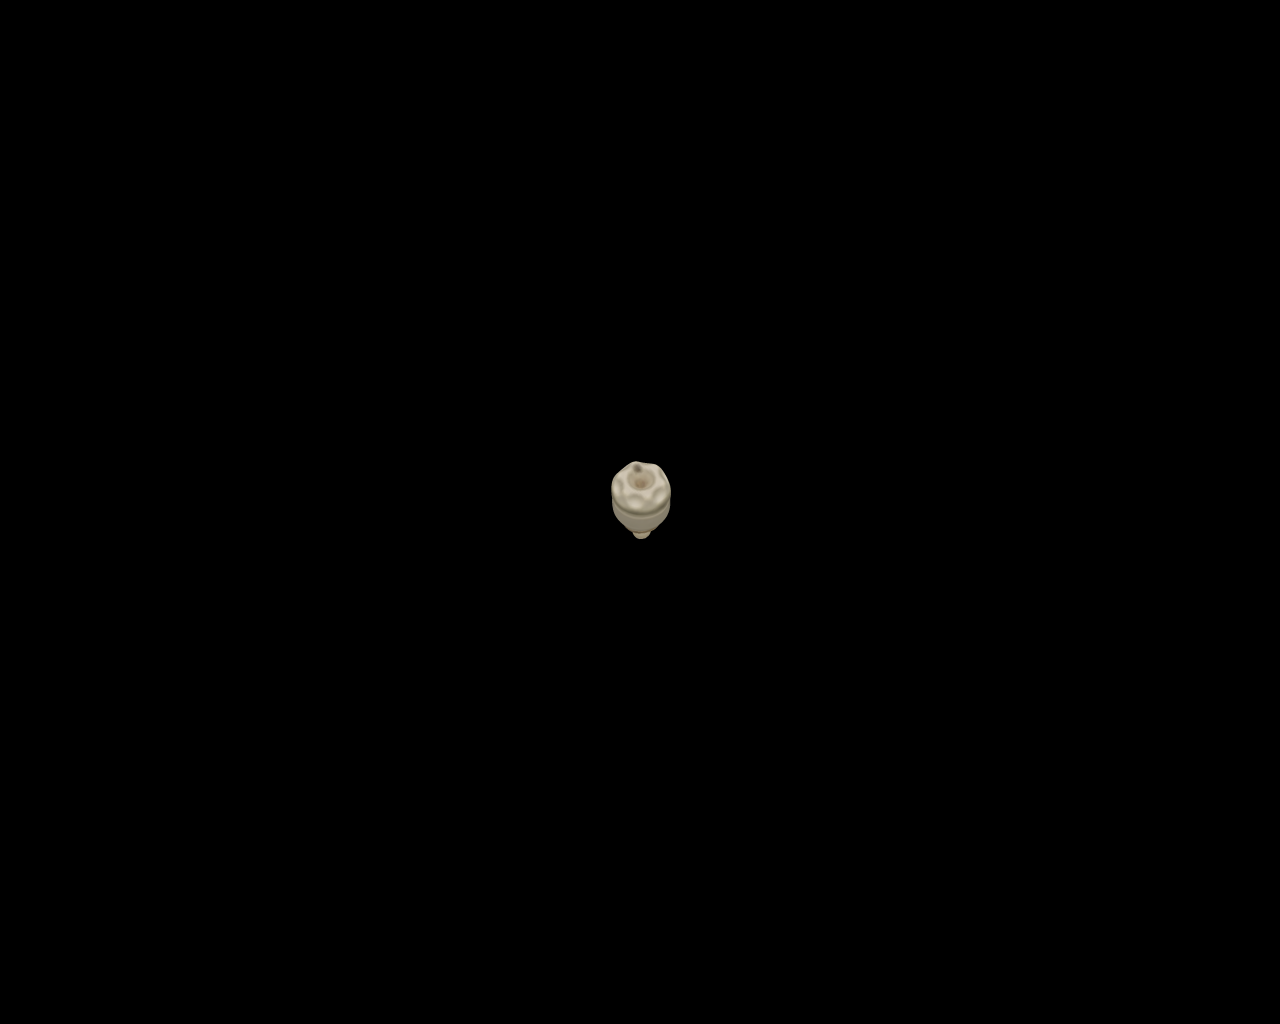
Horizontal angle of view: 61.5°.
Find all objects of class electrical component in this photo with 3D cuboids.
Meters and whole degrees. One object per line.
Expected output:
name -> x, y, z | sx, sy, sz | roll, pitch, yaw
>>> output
electrical component -> 0.001, -0.003, 0.650 | 0.035, 0.035, 0.061 | 0, -34, 0
